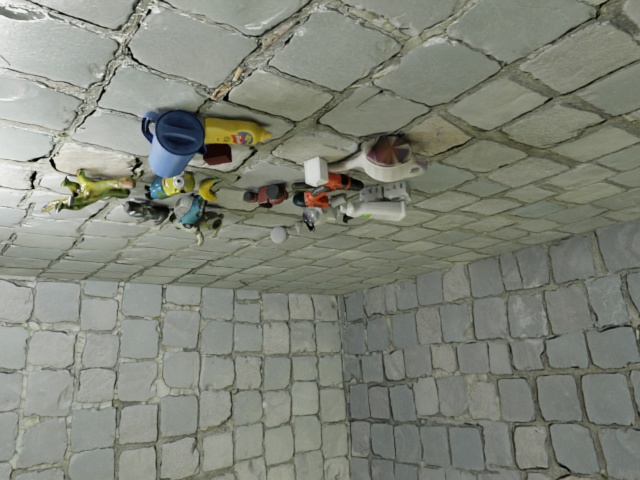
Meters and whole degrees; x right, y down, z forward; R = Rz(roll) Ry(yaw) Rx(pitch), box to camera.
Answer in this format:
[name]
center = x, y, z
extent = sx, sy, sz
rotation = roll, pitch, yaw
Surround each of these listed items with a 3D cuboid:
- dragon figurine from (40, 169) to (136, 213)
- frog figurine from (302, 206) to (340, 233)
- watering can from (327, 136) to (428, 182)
[dragon figurine]
center = -0.798, -0.155, 1.835
extent = 0.407, 0.123, 0.243
rotation = -15, 169, 39
[frog figurine]
center = 0.007, -0.112, 2.219
extent = 0.160, 0.124, 0.135
rotation = -38, 157, -11
[watering can]
center = 0.178, -0.256, 1.690
extent = 0.348, 0.105, 0.221
rotation = 4, 165, 9
